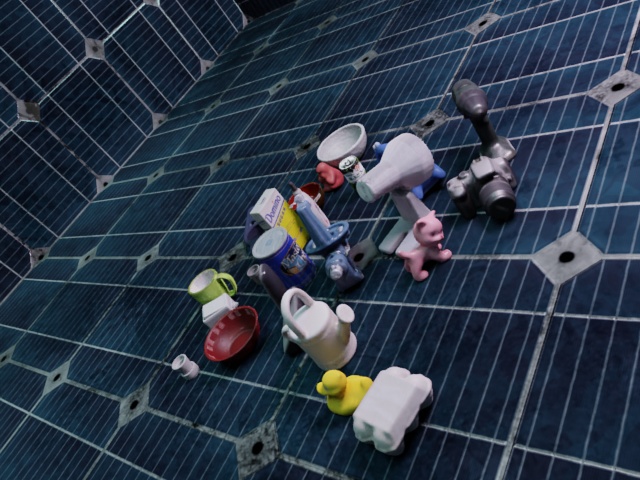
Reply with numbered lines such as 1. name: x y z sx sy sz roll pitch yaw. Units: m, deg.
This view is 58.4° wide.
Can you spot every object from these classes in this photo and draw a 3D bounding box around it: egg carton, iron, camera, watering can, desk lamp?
1. egg carton: 0.127 0.294 0.995 0.107 0.070 0.150 9 56 49
2. iron: 0.195 -0.194 1.456 0.119 0.142 0.257 -43 33 -6
3. camera: 0.353 -0.105 1.229 0.143 0.101 0.136 -28 34 18
4. watering can: -0.008 0.171 1.163 0.172 0.195 0.101 -30 34 14
5. desk lamp: 0.181 -0.102 1.290 0.203 0.214 0.117 -51 34 -18

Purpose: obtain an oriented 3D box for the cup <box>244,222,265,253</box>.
1. cup: -0.153 0.014 1.590 0.091 0.095 0.118 -20 37 27

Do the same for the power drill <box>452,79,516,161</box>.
1. power drill: 0.371 -0.271 1.313 0.075 0.209 0.229 -29 34 16

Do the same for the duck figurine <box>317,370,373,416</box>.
1. duck figurine: 0.043 0.278 1.082 0.104 0.086 0.077 -23 36 24

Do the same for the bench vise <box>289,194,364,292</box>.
1. bench vise: 0.021 -0.003 1.322 0.121 0.220 0.206 -40 33 -2

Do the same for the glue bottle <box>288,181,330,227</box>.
1. glue bottle: -0.033 -0.092 1.527 0.037 0.174 0.078 -35 33 7

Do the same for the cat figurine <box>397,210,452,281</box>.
1. cat figurine: 0.218 0.004 1.214 0.128 0.118 0.067 -41 33 -3

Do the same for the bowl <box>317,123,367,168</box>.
1. bowl: 0.078 -0.271 1.728 0.167 0.075 0.167 -26 35 20

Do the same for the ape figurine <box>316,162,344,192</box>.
1. ape figurine: 0.022 -0.187 1.665 0.076 0.092 0.077 -35 33 6

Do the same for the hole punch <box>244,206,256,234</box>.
1. hole punch: -0.172 -0.042 1.681 0.108 0.091 0.101 -6 45 41

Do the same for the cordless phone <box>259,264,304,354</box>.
1. cordless phone: -0.087 0.150 1.275 0.094 0.185 0.147 -30 34 14
